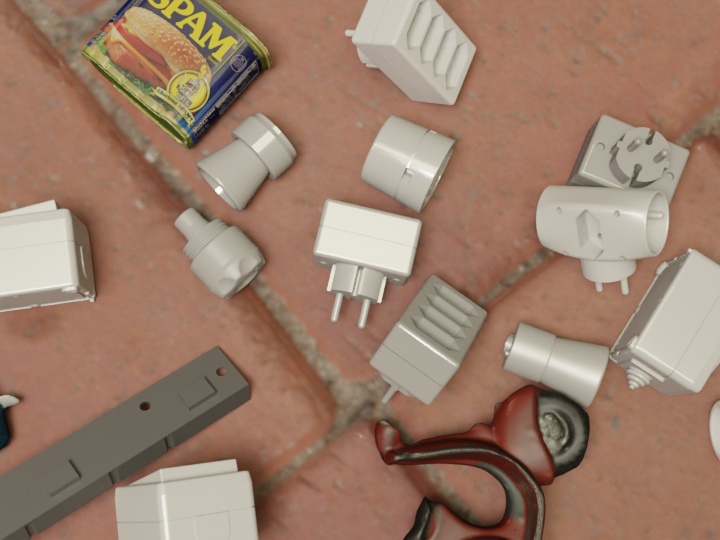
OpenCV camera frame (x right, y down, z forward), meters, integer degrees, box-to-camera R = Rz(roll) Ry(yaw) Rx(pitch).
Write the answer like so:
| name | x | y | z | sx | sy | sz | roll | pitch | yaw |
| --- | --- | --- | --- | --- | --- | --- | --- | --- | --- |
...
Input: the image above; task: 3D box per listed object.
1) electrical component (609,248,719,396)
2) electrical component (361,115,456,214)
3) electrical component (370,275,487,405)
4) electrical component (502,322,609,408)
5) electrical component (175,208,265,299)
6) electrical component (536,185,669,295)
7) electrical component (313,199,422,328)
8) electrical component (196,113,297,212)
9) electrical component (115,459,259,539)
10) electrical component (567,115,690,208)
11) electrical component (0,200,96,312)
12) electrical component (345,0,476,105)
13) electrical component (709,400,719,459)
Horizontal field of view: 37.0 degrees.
| name | x | y | z | sx | sy | sz | roll | pitch | yaw |
| --- | --- | --- | --- | --- | --- | --- | --- | --- | --- |
| electrical component | 0.213 | 0.044 | 0.717 | 0.061 | 0.061 | 0.096 | 33 | 81 | 3 |
| electrical component | 0.032 | -0.073 | 0.733 | 0.047 | 0.055 | 0.055 | 27 | 80 | 6 |
| electrical component | 0.037 | 0.057 | 0.706 | 0.047 | 0.083 | 0.075 | 35 | 119 | 3 |
| electrical component | 0.129 | 0.061 | 0.722 | 0.065 | 0.044 | 0.044 | 20 | 80 | 5 |
| electrical component | -0.098 | -0.014 | 0.722 | 0.043 | 0.043 | 0.062 | -43 | 84 | -8 |
| electrical component | 0.166 | -0.018 | 0.727 | 0.043 | 0.077 | 0.079 | -44 | 129 | -43 |
| electrical component | 0.000 | 0.000 | 0.722 | 0.066 | 0.047 | 0.076 | 13 | 81 | 0 |
| electrical component | -0.077 | -0.074 | 0.732 | 0.055 | 0.045 | 0.045 | -44 | 85 | -9 |
| electrical component | -0.112 | 0.154 | 0.672 | 0.062 | 0.096 | 0.061 | -2 | 79 | -33 |
| electrical component | 0.186 | -0.073 | 0.728 | 0.066 | 0.076 | 0.047 | 23 | 81 | 1 |
| electrical component | -0.229 | -0.006 | 0.705 | 0.096 | 0.061 | 0.061 | -8 | 81 | -4 |
| electrical component | 0.024 | -0.156 | 0.740 | 0.076 | 0.083 | 0.047 | 14 | 77 | 39 |
| electrical component | 0.275 | 0.107 | 0.721 | 0.065 | 0.044 | 0.044 | -3 | 81 | -8 |
